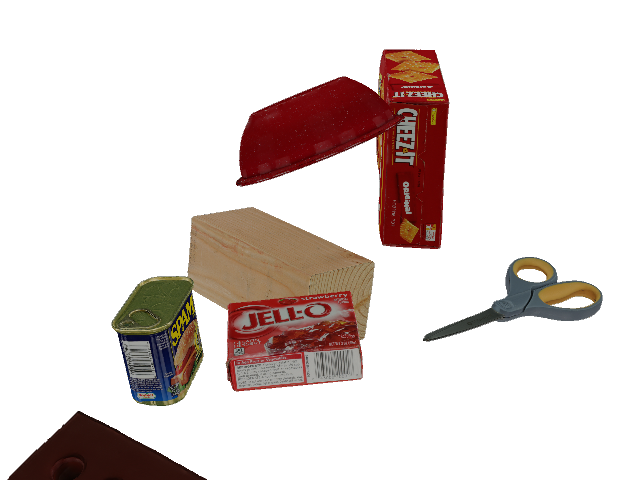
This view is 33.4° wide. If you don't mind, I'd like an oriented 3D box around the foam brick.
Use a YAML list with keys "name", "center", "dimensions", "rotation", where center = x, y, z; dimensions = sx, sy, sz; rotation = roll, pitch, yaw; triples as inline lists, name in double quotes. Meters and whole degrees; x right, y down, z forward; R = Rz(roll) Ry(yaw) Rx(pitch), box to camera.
- name: "foam brick"
  center: [-0.083, 0.118, 0.437]
  dimensions: [0.078, 0.051, 0.052]
  rotation: [21, 45, 26]

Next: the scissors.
- name: "scissors"
  center: [0.156, 0.049, 0.936]
  dimensions: [0.201, 0.016, 0.096]
  rotation: [-4, 33, -25]

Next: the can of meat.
- name: "can of meat"
  center: [-0.148, 0.094, 0.999]
  dimensions: [0.057, 0.084, 0.102]
  rotation: [-1, 25, 12]

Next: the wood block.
- name: "wood block"
  center: [-0.048, 0.039, 1.161]
  dimensions: [0.090, 0.090, 0.206]
  rotation: [-10, 24, -41]

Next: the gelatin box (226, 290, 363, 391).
- name: "gelatin box"
  center: [-0.019, 0.067, 0.724]
  dimensions: [0.089, 0.030, 0.073]
  rotation: [-5, 27, -1]

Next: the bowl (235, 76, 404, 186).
- name: "bowl"
  center: [-0.010, -0.103, 0.946]
  dimensions: [0.162, 0.055, 0.162]
  rotation: [-22, 9, 3]

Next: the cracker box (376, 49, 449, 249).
- name: "cracker box"
  center: [0.099, -0.108, 1.188]
  dimensions: [0.072, 0.164, 0.213]
  rotation: [1, 24, 2]
